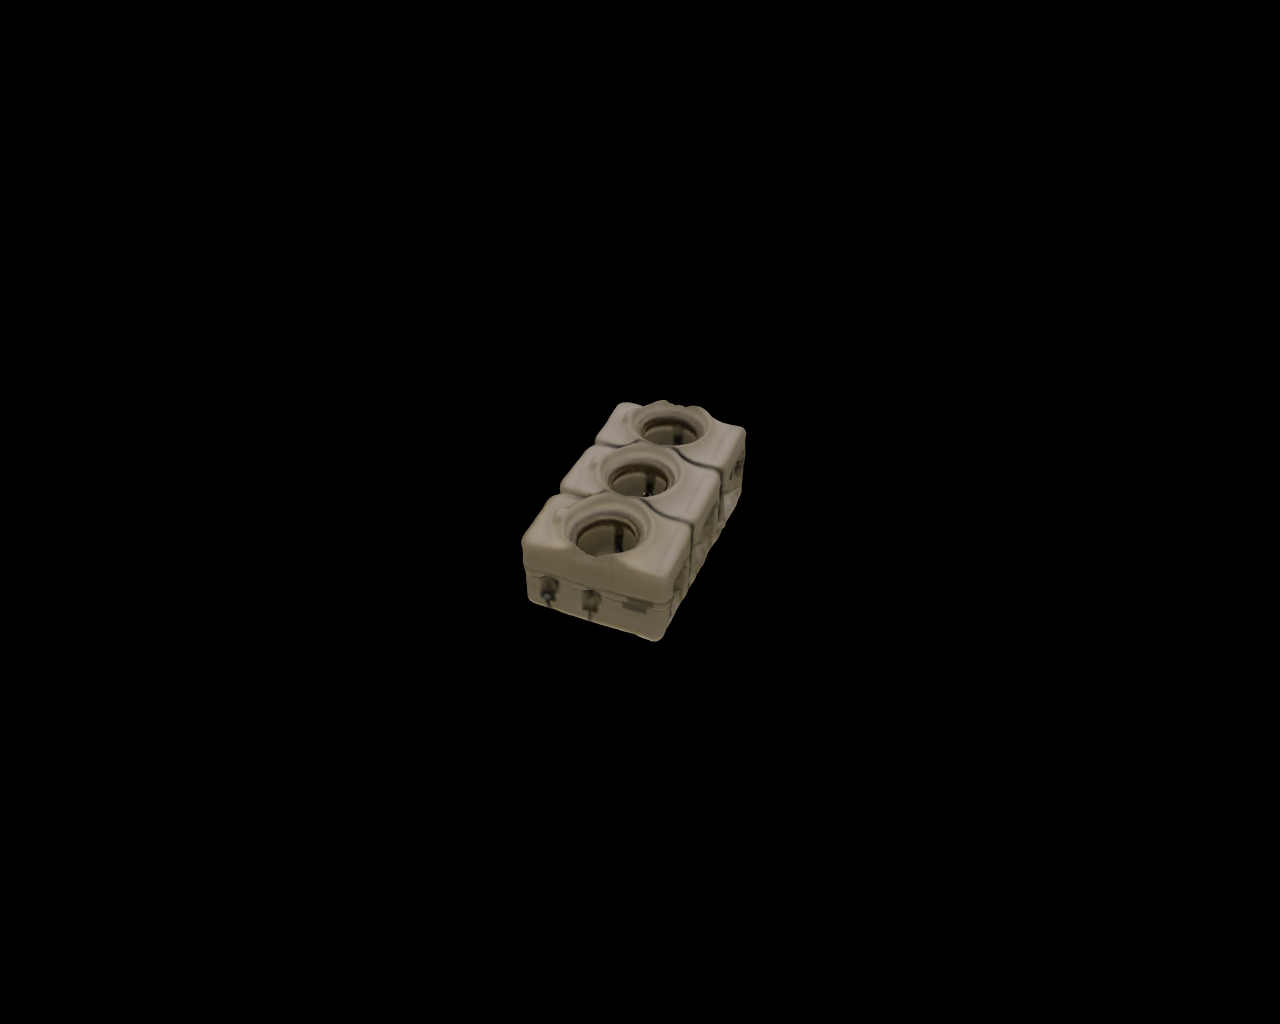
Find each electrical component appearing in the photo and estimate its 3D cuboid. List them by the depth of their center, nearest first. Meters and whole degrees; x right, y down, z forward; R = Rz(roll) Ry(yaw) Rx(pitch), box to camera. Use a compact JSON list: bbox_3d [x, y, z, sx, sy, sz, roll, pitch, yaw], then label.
[{"bbox_3d":[0.001,-0.003,0.650,0.089,0.061,0.150,14,42,16],"label":"electrical component"}]
